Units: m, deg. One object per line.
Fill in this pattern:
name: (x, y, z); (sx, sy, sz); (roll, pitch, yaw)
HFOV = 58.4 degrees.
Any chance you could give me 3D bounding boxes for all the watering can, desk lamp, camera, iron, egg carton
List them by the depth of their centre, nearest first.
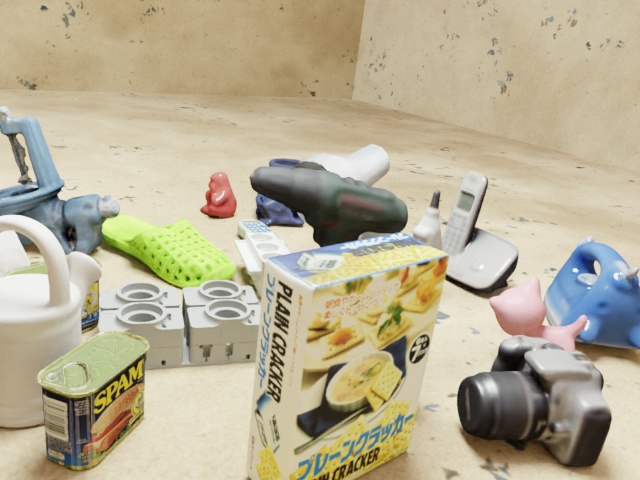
watering can: (-0.280, 0.066, 0.550); (0.101, 0.194, 0.172); (5, 20, -7)
camera: (0.216, 0.158, 0.613); (0.137, 0.101, 0.143); (3, 21, -12)
egg carton: (-0.452, 0.030, 0.766); (0.107, 0.069, 0.149); (-8, 25, -36)
iron: (0.418, 0.064, 0.881); (0.118, 0.141, 0.258); (8, 20, 2)
desk lamp: (0.043, -0.046, 0.939); (0.117, 0.213, 0.204); (21, 24, 33)

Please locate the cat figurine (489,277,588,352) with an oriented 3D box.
cat figurine: (0.279, 0.109, 0.745); (0.127, 0.118, 0.067); (12, 21, 13)

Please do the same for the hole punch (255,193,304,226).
hole punch: (-0.081, -0.084, 1.172); (0.101, 0.091, 0.108); (2, 21, -15)

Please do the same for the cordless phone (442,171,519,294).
cordless phone: (0.272, -0.015, 0.977); (0.094, 0.185, 0.147); (-9, 26, -37)

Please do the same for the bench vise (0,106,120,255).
bench vise: (-0.415, -0.088, 0.879); (0.208, 0.220, 0.121); (1, 21, -18)

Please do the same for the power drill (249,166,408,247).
power drill: (0.007, 0.003, 0.801); (0.230, 0.208, 0.075); (-1, 22, -21)

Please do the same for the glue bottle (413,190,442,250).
glue bottle: (0.168, 0.004, 0.906); (0.037, 0.173, 0.078); (23, 26, 36)

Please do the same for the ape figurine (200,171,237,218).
ape figurine: (-0.204, -0.094, 1.154); (0.076, 0.092, 0.078); (7, 20, -2)

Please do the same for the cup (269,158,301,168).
cup: (-0.060, -0.129, 1.297); (0.117, 0.095, 0.091); (7, 20, -1)

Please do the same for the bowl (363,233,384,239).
bowl: (0.080, -0.033, 1.118); (0.167, 0.075, 0.167); (7, 20, -2)
